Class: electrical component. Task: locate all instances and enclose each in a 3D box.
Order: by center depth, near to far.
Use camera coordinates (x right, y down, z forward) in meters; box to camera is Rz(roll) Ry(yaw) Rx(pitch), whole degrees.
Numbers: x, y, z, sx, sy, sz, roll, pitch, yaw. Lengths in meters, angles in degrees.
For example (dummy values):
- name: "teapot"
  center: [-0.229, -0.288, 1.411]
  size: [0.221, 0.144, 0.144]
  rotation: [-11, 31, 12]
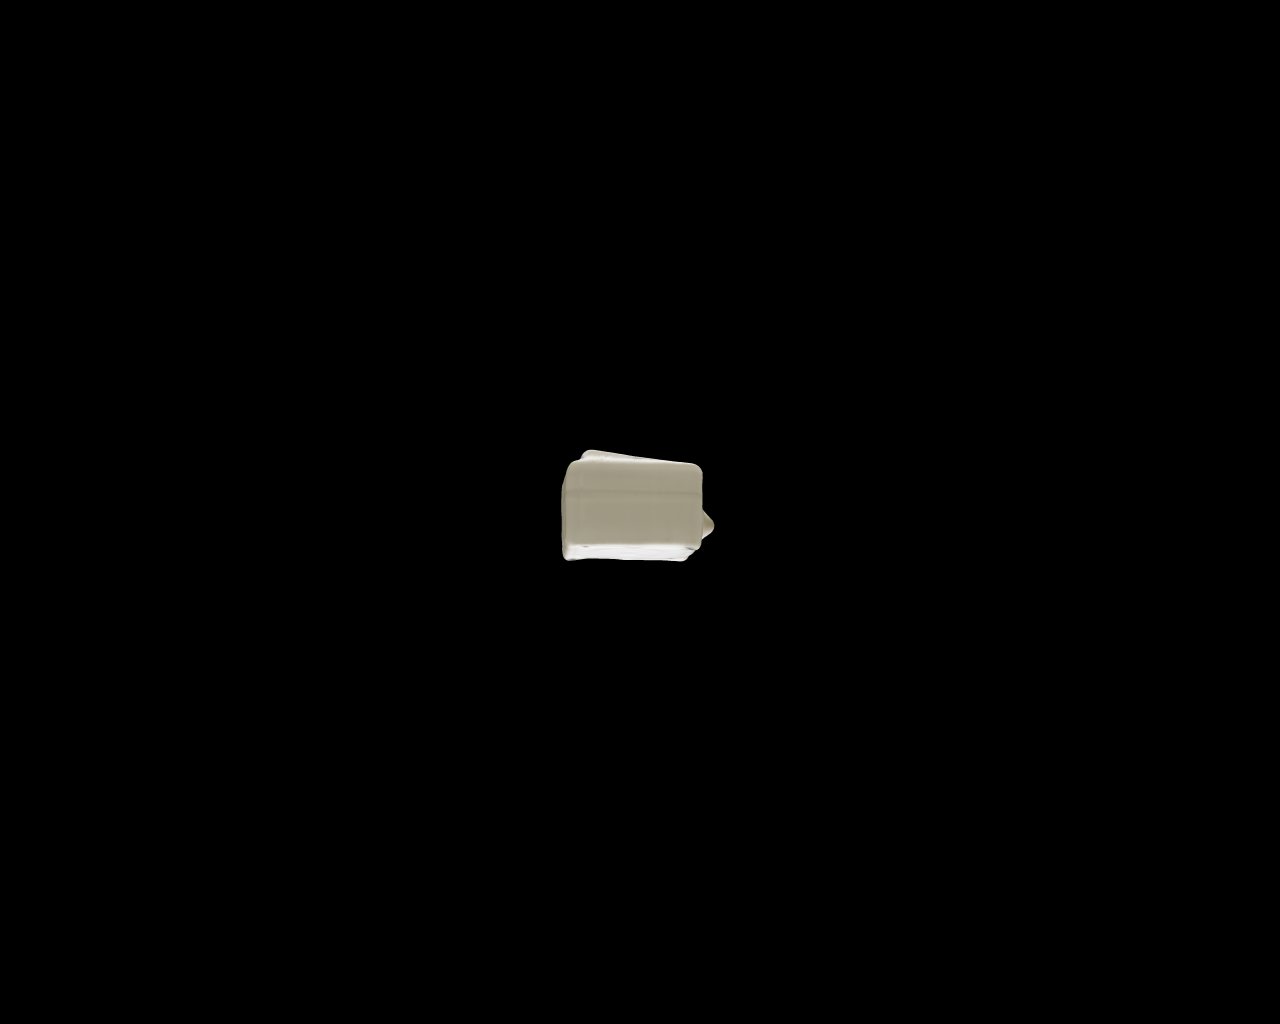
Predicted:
- name: "electrical component"
  center: [0.001, -0.003, 0.650]
  size: [0.096, 0.061, 0.061]
  rotation: [1, -11, -7]
